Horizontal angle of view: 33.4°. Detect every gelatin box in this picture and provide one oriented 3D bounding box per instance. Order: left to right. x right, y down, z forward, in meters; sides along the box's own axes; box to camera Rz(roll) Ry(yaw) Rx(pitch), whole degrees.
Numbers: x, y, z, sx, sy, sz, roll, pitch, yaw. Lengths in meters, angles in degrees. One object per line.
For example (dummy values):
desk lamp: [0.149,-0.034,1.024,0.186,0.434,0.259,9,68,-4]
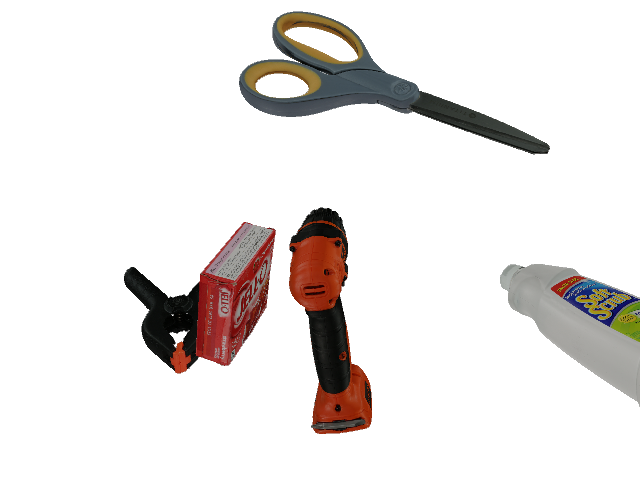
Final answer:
gelatin box: [-0.063,0.039,0.797,0.030,0.073,0.089,14,30,11]

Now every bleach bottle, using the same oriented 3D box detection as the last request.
bleach bottle: [0.260,0.079,1.036,0.102,0.068,0.251,-17,26,-27]

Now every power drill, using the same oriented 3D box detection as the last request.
power drill: [0.009,0.074,1.019,0.057,0.187,0.184,-8,19,8]

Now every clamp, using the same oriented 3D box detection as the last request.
clamp: [-0.142,0.073,1.147,0.120,0.039,0.171,-16,39,-8]

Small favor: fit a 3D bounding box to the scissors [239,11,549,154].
scissors: [0.031,-0.082,0.653,0.096,0.016,0.202,-37,58,-23]
